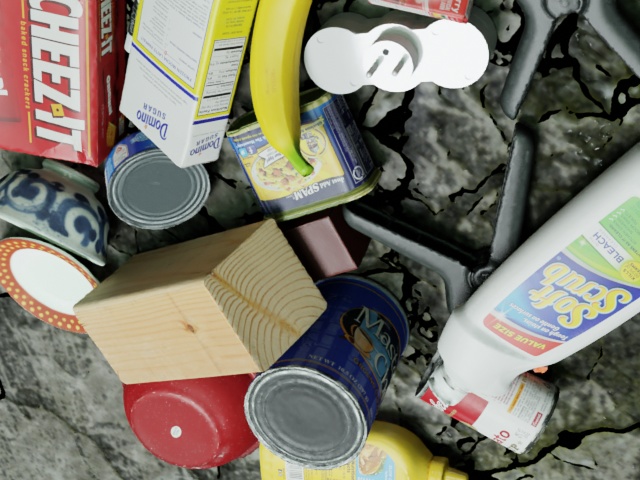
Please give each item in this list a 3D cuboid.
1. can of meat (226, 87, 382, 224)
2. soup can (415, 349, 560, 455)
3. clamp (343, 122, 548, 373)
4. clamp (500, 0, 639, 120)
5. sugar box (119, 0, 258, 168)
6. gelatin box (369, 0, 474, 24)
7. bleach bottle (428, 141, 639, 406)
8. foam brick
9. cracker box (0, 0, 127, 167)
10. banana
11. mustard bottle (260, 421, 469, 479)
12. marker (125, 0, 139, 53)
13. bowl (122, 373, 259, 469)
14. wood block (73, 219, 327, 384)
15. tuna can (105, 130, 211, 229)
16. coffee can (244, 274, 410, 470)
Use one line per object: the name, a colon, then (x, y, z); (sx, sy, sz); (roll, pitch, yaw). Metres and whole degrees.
can of meat: (-0.015, -0.069, 0.848); (0.102, 0.057, 0.084); (-16, 110, 27)
soup can: (0.141, 0.127, 0.898); (0.102, 0.068, 0.069); (29, 125, 3)
clamp: (0.140, 0.015, 0.851); (0.165, 0.036, 0.210); (-31, 107, 28)
clamp: (0.163, -0.161, 0.738); (0.120, 0.039, 0.171); (-16, 107, 22)
sugar box: (-0.100, -0.154, 0.818); (0.093, 0.048, 0.176); (43, 134, 30)
gelatin box: (0.076, -0.200, 0.731); (0.073, 0.030, 0.089); (16, 96, 13)
bleach bottle: (0.184, 0.044, 0.805); (0.102, 0.068, 0.251); (42, 113, -5)
foam brick: (-0.006, 0.001, 0.890); (0.078, 0.051, 0.053); (-18, 110, 28)
cracker box: (-0.271, -0.160, 0.874); (0.214, 0.072, 0.164); (12, 123, 9)
banana: (-0.019, -0.149, 0.772); (0.070, 0.037, 0.198); (15, 107, 30)
mustard bottle: (0.042, 0.211, 0.991); (0.192, 0.058, 0.096); (6, 116, 18)
marker: (-0.133, -0.202, 0.837); (0.020, 0.020, 0.121); (24, 124, 6)
bowl: (-0.130, 0.168, 1.033); (0.162, 0.055, 0.162); (10, 123, 15)
wood block: (-0.107, 0.057, 0.899); (0.207, 0.090, 0.091); (-12, 115, 49)
tuna can: (-0.137, -0.052, 0.894); (0.086, 0.034, 0.086); (-9, 134, -10)
coffee can: (0.009, 0.107, 0.892); (0.103, 0.140, 0.103); (9, 122, 15)
